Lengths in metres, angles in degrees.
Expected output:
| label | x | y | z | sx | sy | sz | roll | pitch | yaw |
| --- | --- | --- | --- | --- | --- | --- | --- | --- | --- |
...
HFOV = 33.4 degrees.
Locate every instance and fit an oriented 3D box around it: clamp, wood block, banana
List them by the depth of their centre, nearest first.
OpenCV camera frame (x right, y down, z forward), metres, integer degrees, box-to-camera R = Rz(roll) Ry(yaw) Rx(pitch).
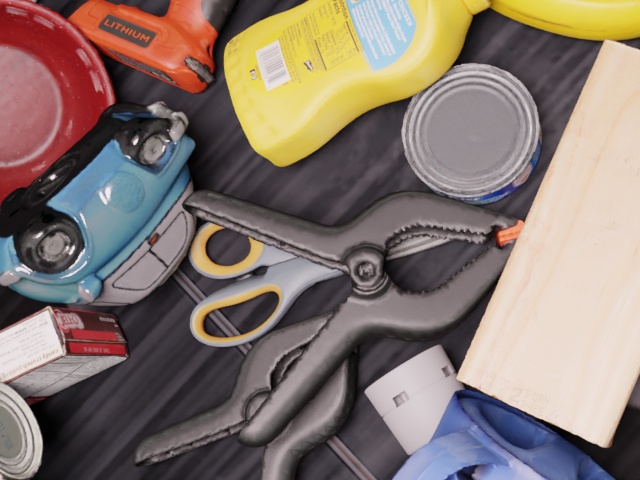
| label | x | y | z | sx | sy | sz | roll | pitch | yaw |
| --- | --- | --- | --- | --- | --- | --- | --- | --- | --- |
| wood block | 0.165 | 0.006 | 0.614 | 0.090 | 0.090 | 0.206 | 24 | 88 | 18 |
| clamp | 0.021 | 0.015 | 0.658 | 0.210 | 0.036 | 0.164 | -22 | 76 | -1 |
| banana | 0.146 | -0.166 | 0.679 | 0.198 | 0.037 | 0.069 | 17 | 72 | 18 |
| clamp | -0.041 | 0.112 | 0.686 | 0.120 | 0.039 | 0.171 | 29 | 84 | 15 |

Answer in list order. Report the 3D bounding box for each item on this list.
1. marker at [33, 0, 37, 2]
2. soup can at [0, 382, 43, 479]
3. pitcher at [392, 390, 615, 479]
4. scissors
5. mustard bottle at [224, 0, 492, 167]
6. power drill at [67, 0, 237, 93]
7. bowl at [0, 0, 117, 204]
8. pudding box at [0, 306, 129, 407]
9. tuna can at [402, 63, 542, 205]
| label | x | y | z | sx | sy | sz | roll | pitch | yaw |
| --- | --- | --- | --- | --- | --- | --- | --- | --- | --- |
| marker | -0.197 | -0.234 | 0.801 | 0.020 | 0.020 | 0.121 | 25 | 88 | 19 |
| soup can | -0.229 | 0.136 | 0.649 | 0.102 | 0.068 | 0.068 | -29 | 74 | 16 |
| pitcher | 0.063 | 0.211 | 0.578 | 0.149 | 0.145 | 0.243 | 31 | 97 | 0 |
| scissors | -0.005 | 0.001 | 0.705 | 0.202 | 0.016 | 0.096 | -30 | 74 | 10 |
| mustard bottle | 0.033 | -0.129 | 0.678 | 0.192 | 0.058 | 0.096 | -27 | 59 | 20 |
| power drill | -0.102 | -0.212 | 0.748 | 0.185 | 0.057 | 0.187 | 26 | 89 | 19 |
| bowl | -0.224 | -0.090 | 0.743 | 0.162 | 0.055 | 0.162 | -4 | 105 | -14 |
| pudding box | -0.197 | 0.083 | 0.710 | 0.113 | 0.090 | 0.039 | -27 | 75 | 11 |
| tuna can | 0.097 | -0.066 | 0.676 | 0.086 | 0.033 | 0.086 | -3 | 80 | 16 |
